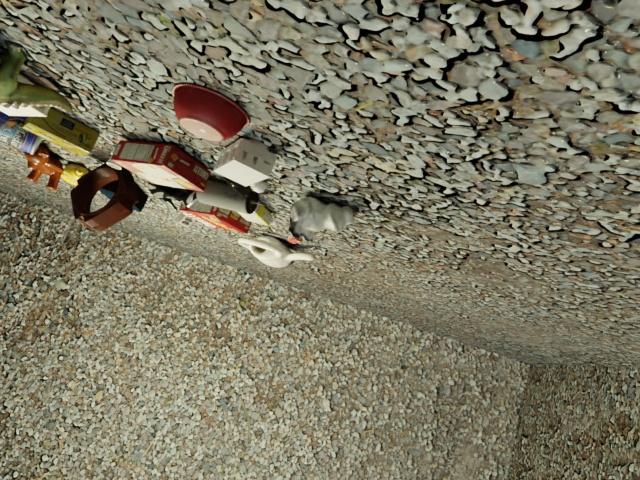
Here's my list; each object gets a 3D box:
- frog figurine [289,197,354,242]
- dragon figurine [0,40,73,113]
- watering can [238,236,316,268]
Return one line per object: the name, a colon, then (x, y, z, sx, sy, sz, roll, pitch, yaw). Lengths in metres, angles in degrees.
frog figurine: (0.004, -0.069, 1.369, 0.158, 0.126, 0.135, -27, 137, 19)
dragon figurine: (-0.683, -0.289, 1.043, 0.122, 0.246, 0.404, 7, 161, 23)
watering can: (-0.160, 0.056, 2.061, 0.348, 0.105, 0.221, 14, 167, 18)
